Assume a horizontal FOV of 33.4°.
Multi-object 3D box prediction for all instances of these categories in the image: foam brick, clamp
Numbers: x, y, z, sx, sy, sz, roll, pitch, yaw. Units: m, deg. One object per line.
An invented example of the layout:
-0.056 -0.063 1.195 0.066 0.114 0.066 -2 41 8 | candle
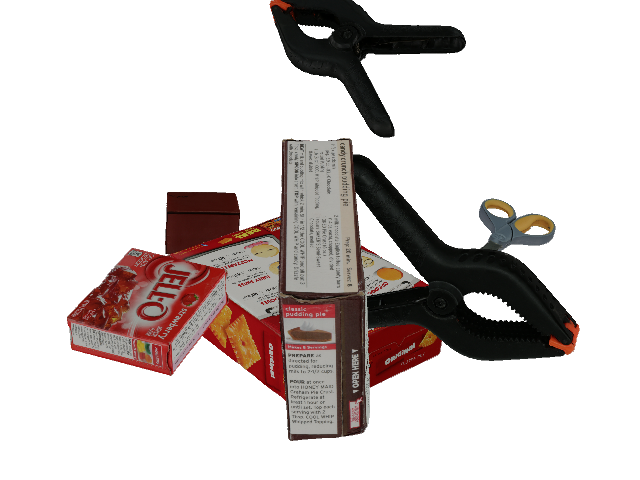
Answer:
-0.128 -0.019 1.150 0.078 0.051 0.053 1 27 -8 | foam brick
0.090 0.028 0.787 0.210 0.165 0.036 16 37 14 | clamp
0.036 -0.170 0.916 0.172 0.120 0.039 40 -23 22 | clamp

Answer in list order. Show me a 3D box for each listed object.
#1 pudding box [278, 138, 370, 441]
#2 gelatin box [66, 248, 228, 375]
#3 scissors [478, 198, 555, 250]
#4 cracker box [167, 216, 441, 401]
0.000 0.020 0.489 0.039 0.090 0.113 -4 40 -1 | pudding box
-0.111 0.044 0.698 0.073 0.030 0.089 12 35 17 | gelatin box
0.182 -0.009 1.162 0.201 0.016 0.096 -13 39 -44 | scissors
-0.016 0.059 0.985 0.163 0.072 0.214 -20 36 -35 | cracker box
